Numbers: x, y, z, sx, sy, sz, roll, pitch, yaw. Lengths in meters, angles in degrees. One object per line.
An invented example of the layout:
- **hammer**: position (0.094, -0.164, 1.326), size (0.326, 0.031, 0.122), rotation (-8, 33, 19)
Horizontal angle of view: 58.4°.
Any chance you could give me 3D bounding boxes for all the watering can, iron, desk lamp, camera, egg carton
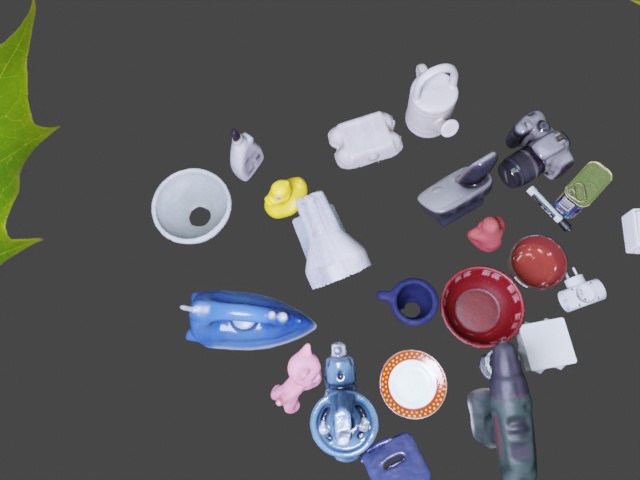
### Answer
- **watering can**: position (0.240, -0.294, 1.188), size (0.101, 0.194, 0.172), rotation (-39, 75, -8)
- **iron**: position (-0.138, 0.148, 1.105), size (0.258, 0.141, 0.118), rotation (2, 73, 4)
- **desk lamp**: position (0.010, 0.004, 1.102), size (0.118, 0.213, 0.203), rotation (-23, 73, -3)
- **camera**: position (0.435, -0.182, 1.192), size (0.137, 0.101, 0.143), rotation (-30, 74, -6)
- **egg carton**: position (0.098, -0.213, 1.237), size (0.150, 0.069, 0.107), rotation (-19, 73, -2)

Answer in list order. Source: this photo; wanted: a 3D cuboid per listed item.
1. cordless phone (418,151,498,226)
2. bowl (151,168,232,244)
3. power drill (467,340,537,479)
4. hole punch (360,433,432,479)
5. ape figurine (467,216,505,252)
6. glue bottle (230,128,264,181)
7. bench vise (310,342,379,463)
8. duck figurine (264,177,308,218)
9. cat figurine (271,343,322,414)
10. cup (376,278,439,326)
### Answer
- **cordless phone**: position (0.277, -0.113, 1.137), size (0.147, 0.185, 0.094), rotation (-34, 74, -7)
- **bowl**: position (-0.264, -0.062, 1.210), size (0.167, 0.075, 0.167), rotation (-1, 73, 3)
- **power drill**: position (0.316, 0.301, 0.998), size (0.075, 0.208, 0.229), rotation (-7, 73, 2)
- **hole punch**: position (0.135, 0.410, 1.037), size (0.108, 0.091, 0.101), rotation (-25, 73, -4)
- **ape figurine**: position (0.339, -0.019, 1.154), size (0.078, 0.092, 0.076), rotation (-9, 73, 1)
- **glue bottle**: position (-0.160, -0.187, 1.190), size (0.037, 0.173, 0.078), rotation (33, 78, 12)
- **bench vise**: position (0.028, 0.290, 1.012), size (0.121, 0.220, 0.207), rotation (-22, 73, -3)
- **duck figurine**: position (-0.075, -0.100, 1.204), size (0.104, 0.086, 0.077), rotation (-40, 75, -8)
- **cat figurine**: position (-0.042, 0.262, 1.078), size (0.067, 0.118, 0.128), rotation (36, 79, 13)
- **cup**: position (0.167, 0.126, 1.118), size (0.117, 0.095, 0.092), rotation (10, 74, 6)
